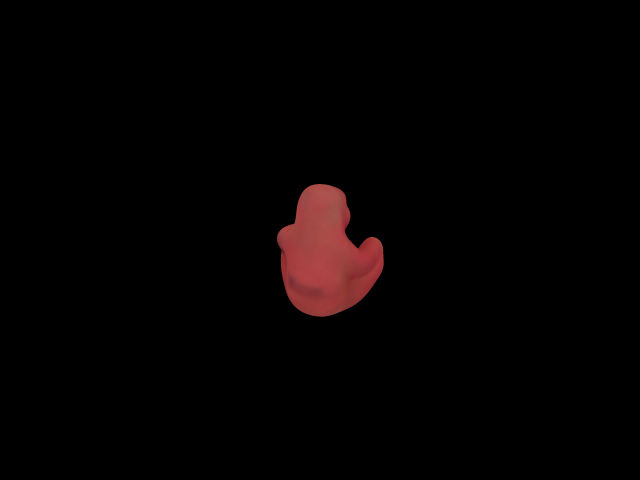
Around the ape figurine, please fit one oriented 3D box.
[{"bbox_3d":[0.004,0.001,0.400,0.077,0.092,0.076,22,45,24],"label":"ape figurine"}]
